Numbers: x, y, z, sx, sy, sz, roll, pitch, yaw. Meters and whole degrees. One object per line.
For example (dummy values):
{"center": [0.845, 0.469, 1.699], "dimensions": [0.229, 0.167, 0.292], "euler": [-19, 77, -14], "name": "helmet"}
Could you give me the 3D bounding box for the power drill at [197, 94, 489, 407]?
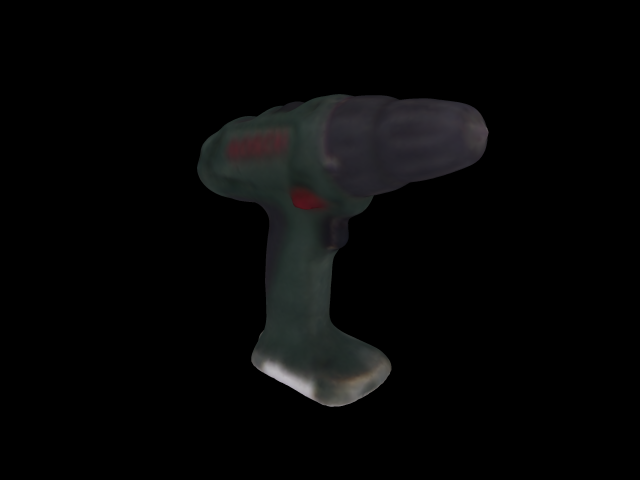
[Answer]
{"center": [0.004, 0.001, 0.400], "dimensions": [0.228, 0.208, 0.076], "euler": [17, 27, 38], "name": "power drill"}
